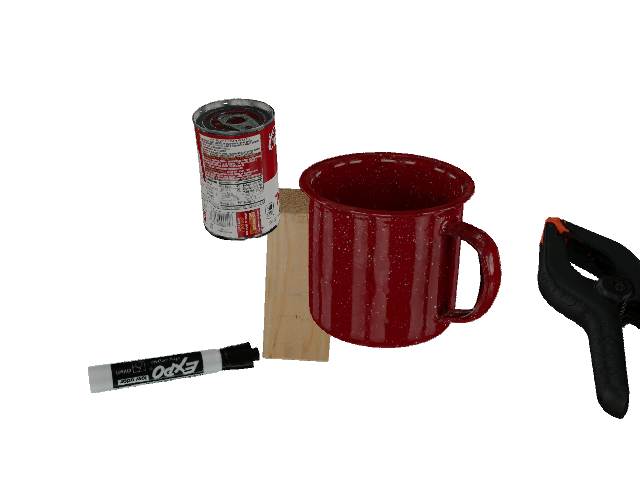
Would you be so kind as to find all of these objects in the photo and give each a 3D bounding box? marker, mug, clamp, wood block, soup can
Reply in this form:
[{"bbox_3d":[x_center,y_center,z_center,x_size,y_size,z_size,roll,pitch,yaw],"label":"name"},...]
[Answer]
[{"bbox_3d":[-0.103,0.089,0.756,0.121,0.020,0.020,-8,2,-14],"label":"marker"},{"bbox_3d":[0.044,0.008,0.572,0.117,0.081,0.093,17,29,33],"label":"mug"},{"bbox_3d":[0.215,0.046,0.740,0.120,0.039,0.171,-3,45,-20],"label":"clamp"},{"bbox_3d":[-0.027,0.044,1.393,0.090,0.206,0.091,3,23,-2],"label":"wood block"},{"bbox_3d":[-0.069,-0.059,0.896,0.068,0.102,0.068,-2,30,1],"label":"soup can"}]
